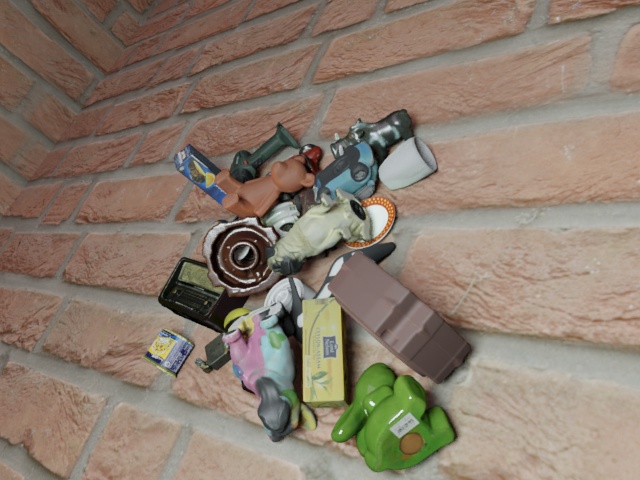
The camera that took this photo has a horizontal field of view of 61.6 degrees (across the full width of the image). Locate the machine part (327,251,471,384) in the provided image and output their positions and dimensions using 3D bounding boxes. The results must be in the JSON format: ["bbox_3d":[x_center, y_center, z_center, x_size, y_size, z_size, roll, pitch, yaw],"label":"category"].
[{"bbox_3d":[0.117,0.120,0.835,0.087,0.200,0.202,-50,40,-2],"label":"machine part"}]

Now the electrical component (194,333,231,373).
[{"bbox_3d":[-0.217,0.236,1.143,0.102,0.045,0.078,-35,42,11],"label":"electrical component"}]

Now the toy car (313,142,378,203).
[{"bbox_3d":[0.067,-0.125,1.160,0.161,0.102,0.109,-38,32,16],"label":"toy car"}]

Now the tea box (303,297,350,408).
[{"bbox_3d":[0.011,0.191,0.906,0.068,0.098,0.169,-6,68,7],"label":"tea box"}]

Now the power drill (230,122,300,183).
[{"bbox_3d":[-0.153,-0.212,1.428,0.207,0.086,0.232,-43,26,8],"label":"power drill"}]

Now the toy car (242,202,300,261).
[{"bbox_3d":[-0.133,-0.020,1.279,0.202,0.056,0.074,-34,41,13],"label":"toy car"}]

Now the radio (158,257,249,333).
[{"bbox_3d":[-0.276,0.127,1.262,0.230,0.073,0.131,10,64,45],"label":"radio"}]

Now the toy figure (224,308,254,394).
[{"bbox_3d":[-0.141,0.212,1.064,0.082,0.089,0.180,-27,40,10],"label":"toy figure"}]

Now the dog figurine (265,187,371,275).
[{"bbox_3d":[-0.005,-0.006,1.086,0.190,0.172,0.121,-36,68,32],"label":"dog figurine"}]

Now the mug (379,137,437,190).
[{"bbox_3d":[0.174,-0.161,1.121,0.107,0.080,0.110,-33,45,28],"label":"mug"}]

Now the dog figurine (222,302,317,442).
[{"bbox_3d":[-0.080,0.235,0.942,0.108,0.219,0.191,-20,4,6],"label":"dog figurine"}]

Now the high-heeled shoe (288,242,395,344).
[{"bbox_3d":[0.051,0.103,1.027,0.249,0.145,0.086,-21,-3,-5],"label":"high-heeled shoe"}]

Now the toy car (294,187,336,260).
[{"bbox_3d":[-0.013,-0.042,1.182,0.089,0.053,0.202,-7,47,7],"label":"toy car"}]

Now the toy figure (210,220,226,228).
[{"bbox_3d":[-0.259,-0.002,1.373,0.064,0.057,0.154,-11,45,5],"label":"toy figure"}]

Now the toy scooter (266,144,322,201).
[{"bbox_3d":[-0.052,-0.155,1.314,0.184,0.075,0.135,-43,41,-4],"label":"toy scooter"}]

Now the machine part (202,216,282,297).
[{"bbox_3d":[-0.160,0.034,1.141,0.179,0.179,0.056,-42,2,4],"label":"machine part"}]

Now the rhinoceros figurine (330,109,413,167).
[{"bbox_3d":[0.117,-0.225,1.199,0.190,0.112,0.073,-22,47,14],"label":"rhinoceros figurine"}]

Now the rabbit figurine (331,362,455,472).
[{"bbox_3d":[0.101,0.265,0.821,0.159,0.121,0.170,-49,21,6],"label":"rabbit figurine"}]

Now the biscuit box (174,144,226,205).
[{"bbox_3d":[-0.291,-0.162,1.420,0.059,0.202,0.063,-39,41,12],"label":"biscuit box"}]

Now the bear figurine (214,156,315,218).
[{"bbox_3d":[-0.120,-0.130,1.219,0.196,0.131,0.120,-33,52,13],"label":"bear figurine"}]
